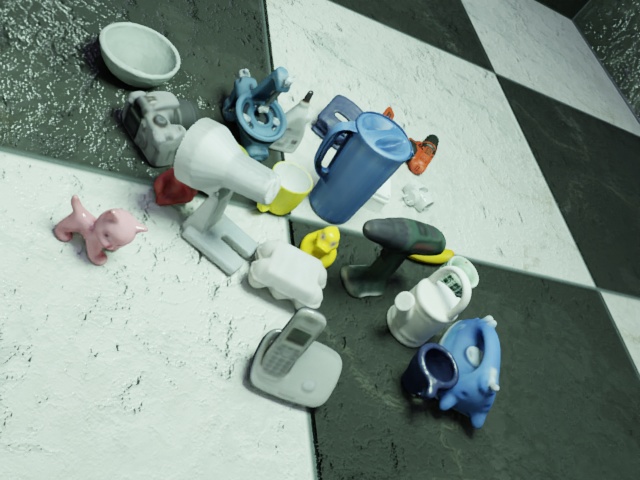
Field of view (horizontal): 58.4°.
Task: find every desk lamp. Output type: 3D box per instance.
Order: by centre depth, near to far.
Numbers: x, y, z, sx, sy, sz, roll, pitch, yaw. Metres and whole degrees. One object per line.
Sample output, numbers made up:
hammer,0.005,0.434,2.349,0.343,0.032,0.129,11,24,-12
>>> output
desk lamp,-0.168,-0.082,1.014,0.203,0.213,0.118,40,43,0

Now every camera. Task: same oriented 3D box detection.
camera,-0.298,-0.236,1.136,0.137,0.100,0.143,-20,68,-43

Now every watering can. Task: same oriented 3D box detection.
watering can,0.219,0.128,1.124,0.173,0.193,0.101,-24,70,-44

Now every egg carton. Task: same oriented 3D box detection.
egg carton,-0.059,0.066,1.073,0.150,0.069,0.107,27,44,-13

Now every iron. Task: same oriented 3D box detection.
iron,0.309,0.230,1.140,0.119,0.141,0.258,30,43,-10

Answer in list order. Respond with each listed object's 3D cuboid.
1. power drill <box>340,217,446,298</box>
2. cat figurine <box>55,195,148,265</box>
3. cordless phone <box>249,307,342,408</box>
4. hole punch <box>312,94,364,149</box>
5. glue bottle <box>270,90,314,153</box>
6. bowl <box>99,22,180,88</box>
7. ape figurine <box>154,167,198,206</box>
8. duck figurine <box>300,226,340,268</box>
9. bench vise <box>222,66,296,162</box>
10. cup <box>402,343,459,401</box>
power drill,0.132,0.030,1.134,0.230,0.208,0.075,-2,57,-36
cat figurine,-0.346,-0.025,0.913,0.128,0.117,0.067,35,43,-5
cordless phone,-0.018,0.184,0.918,0.148,0.184,0.094,23,45,-17
hole punch,0.051,-0.294,1.436,0.109,0.091,0.101,38,43,-2
glue bottle,-0.056,-0.267,1.278,0.078,0.173,0.037,7,51,-30
bowl,-0.386,-0.378,1.212,0.168,0.074,0.167,19,46,-21
ape figurine,-0.261,-0.109,1.062,0.078,0.092,0.076,28,44,-12
duck figurine,0.011,0.004,1.161,0.077,0.086,0.105,36,43,-4
bench vise,-0.136,-0.302,1.217,0.122,0.219,0.207,-21,69,-43
cup,0.195,0.262,1.068,0.092,0.094,0.118,34,43,-6
